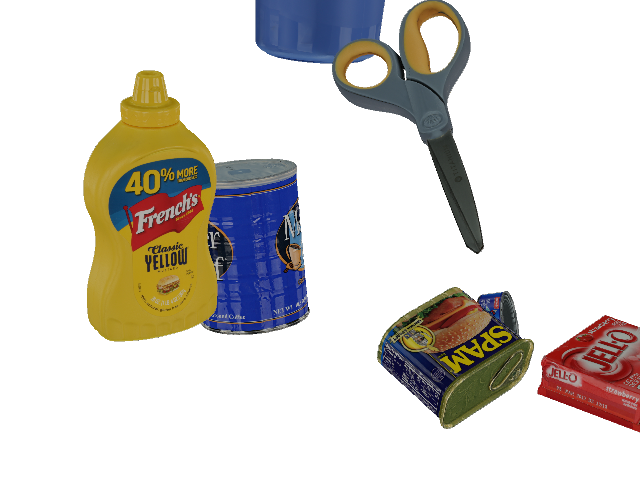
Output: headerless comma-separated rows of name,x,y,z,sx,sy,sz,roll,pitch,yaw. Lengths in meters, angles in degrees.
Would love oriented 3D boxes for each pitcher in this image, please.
pitcher,0.011,-0.273,0.884,0.145,0.243,0.149,7,19,9

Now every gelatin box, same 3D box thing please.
gelatin box,0.193,0.083,0.682,0.073,0.030,0.089,20,27,37

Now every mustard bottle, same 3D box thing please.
mustard bottle,-0.121,-0.026,0.766,0.096,0.192,0.058,-11,26,-30

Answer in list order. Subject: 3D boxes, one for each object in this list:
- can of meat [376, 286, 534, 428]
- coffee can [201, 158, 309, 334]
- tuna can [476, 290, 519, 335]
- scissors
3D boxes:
can of meat,0.110,0.094,0.883,0.101,0.057,0.084,-26,49,-30
coffee can,-0.067,0.003,0.977,0.103,0.140,0.103,-5,14,1
tuna can,0.214,0.105,1.286,0.034,0.086,0.086,-8,-3,21
scissors,0.048,-0.067,0.621,0.096,0.201,0.016,-10,-40,20
